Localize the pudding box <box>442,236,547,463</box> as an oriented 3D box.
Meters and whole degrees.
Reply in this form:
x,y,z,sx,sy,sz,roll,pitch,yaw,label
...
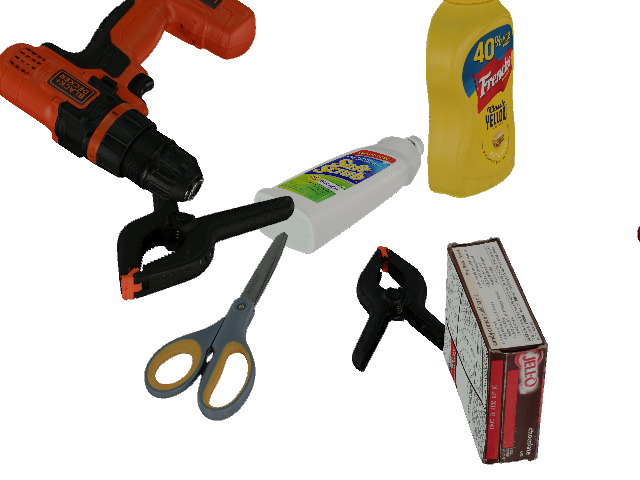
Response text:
x,y,z,sx,sy,sz,roll,pitch,yaw,label
0.105,0.066,0.655,0.039,0.090,0.113,-6,34,-6,pudding box

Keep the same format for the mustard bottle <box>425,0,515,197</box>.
x,y,z,sx,sy,sz,roll,pitch,yaw,label
0.125,-0.139,0.884,0.058,0.192,0.096,17,34,38,mustard bottle

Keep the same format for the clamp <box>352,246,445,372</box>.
x,y,z,sx,sy,sz,roll,pitch,yaw,label
0.094,0.076,1.183,0.120,0.171,0.039,4,-43,-4,clamp

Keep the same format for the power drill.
x,y,z,sx,sy,sz,roll,pitch,yaw,label
-0.131,-0.131,0.837,0.184,0.187,0.057,34,-35,7,power drill

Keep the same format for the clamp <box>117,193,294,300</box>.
x,y,z,sx,sy,sz,roll,pitch,yaw,label
-0.145,-0.014,1.060,0.165,0.036,0.209,22,40,21,clamp

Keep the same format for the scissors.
x,y,z,sx,sy,sz,roll,pitch,yaw,label
-0.084,0.063,0.867,0.096,0.016,0.201,-2,42,8,scissors

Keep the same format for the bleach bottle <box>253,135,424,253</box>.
x,y,z,sx,sy,sz,roll,pitch,yaw,label
0.038,-0.074,1.346,0.103,0.068,0.250,25,43,34,bleach bottle

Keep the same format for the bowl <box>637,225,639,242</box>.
x,y,z,sx,sy,sz,roll,pitch,yaw,label
0.421,0.022,1.146,0.162,0.055,0.162,-1,25,0,bowl
